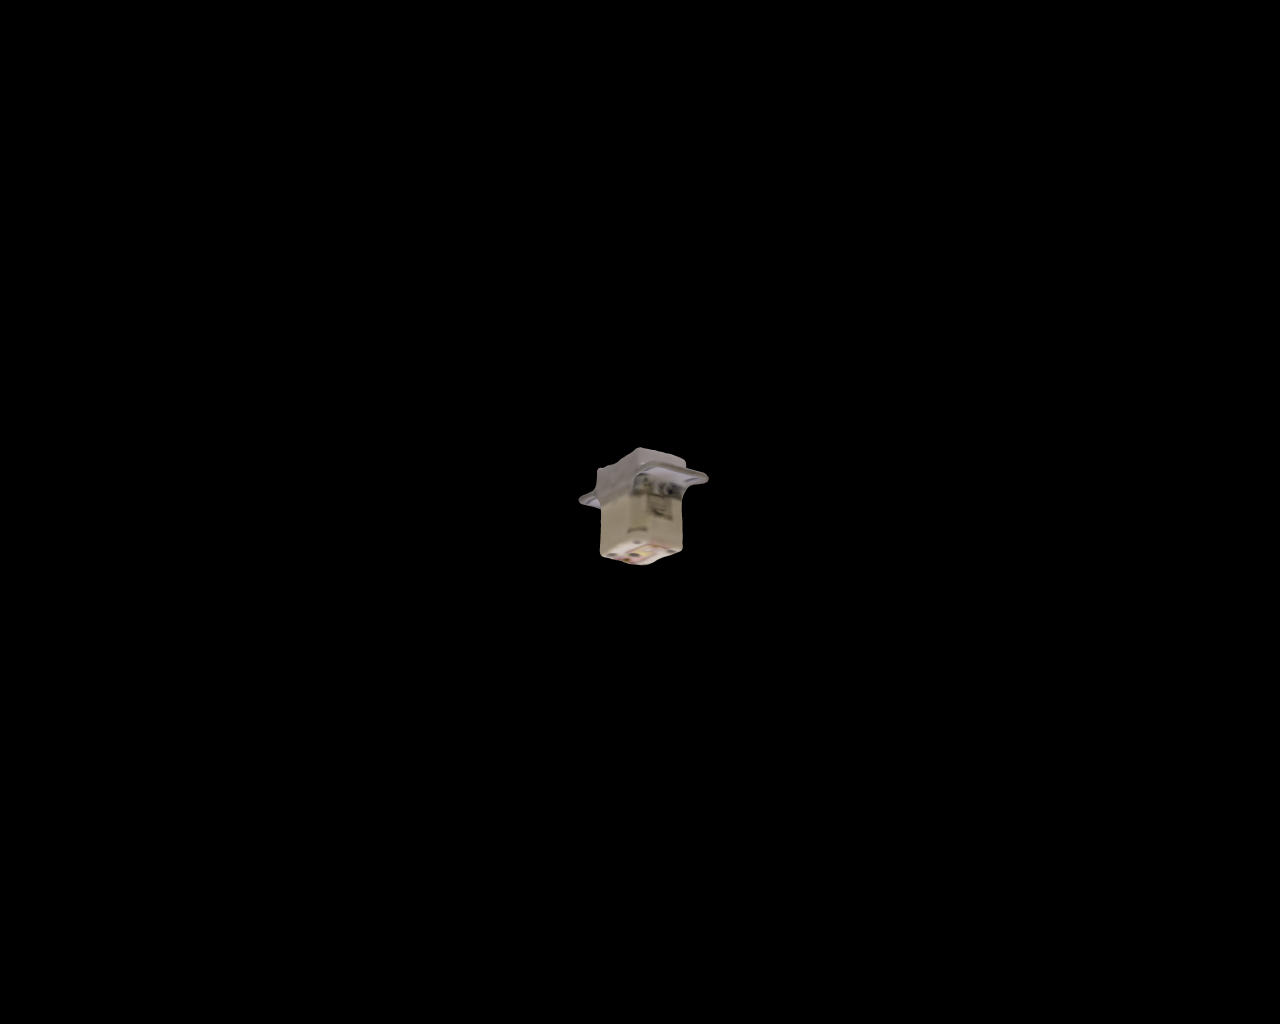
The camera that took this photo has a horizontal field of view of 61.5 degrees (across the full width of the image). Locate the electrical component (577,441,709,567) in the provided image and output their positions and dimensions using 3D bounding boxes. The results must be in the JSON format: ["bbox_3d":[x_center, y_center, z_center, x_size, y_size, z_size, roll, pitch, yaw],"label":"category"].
[{"bbox_3d":[0.001,-0.003,0.650,0.042,0.064,0.081,14,-24,-33],"label":"electrical component"}]
